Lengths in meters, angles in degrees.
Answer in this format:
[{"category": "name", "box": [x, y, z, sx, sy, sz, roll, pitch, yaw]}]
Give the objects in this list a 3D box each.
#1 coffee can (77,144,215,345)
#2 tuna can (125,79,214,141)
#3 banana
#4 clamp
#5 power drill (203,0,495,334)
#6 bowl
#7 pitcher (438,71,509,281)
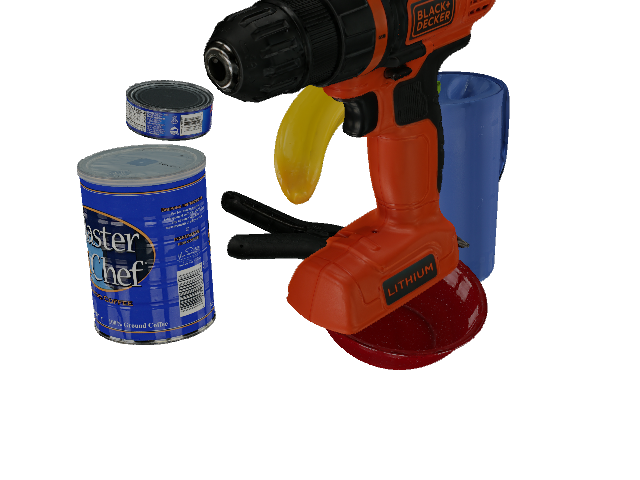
[{"category": "coffee can", "box": [-0.141, 0.001, 0.877, 0.103, 0.140, 0.103, -2, 20, 0]}, {"category": "tuna can", "box": [-0.149, -0.128, 1.052, 0.086, 0.034, 0.086, 5, 27, -3]}, {"category": "banana", "box": [0.014, -0.093, 0.774, 0.070, 0.037, 0.197, 26, 45, 23]}, {"category": "clamp", "box": [-0.013, 0.004, 1.172, 0.210, 0.036, 0.164, 16, 19, -6]}, {"category": "power drill", "box": [0.020, -0.048, 0.541, 0.184, 0.188, 0.057, -27, 41, -37]}, {"category": "bowl", "box": [0.064, 0.063, 0.950, 0.162, 0.055, 0.162, 5, 39, -4]}, {"category": "pitcher", "box": [0.158, -0.074, 1.266, 0.149, 0.243, 0.145, -4, 25, 3]}]
